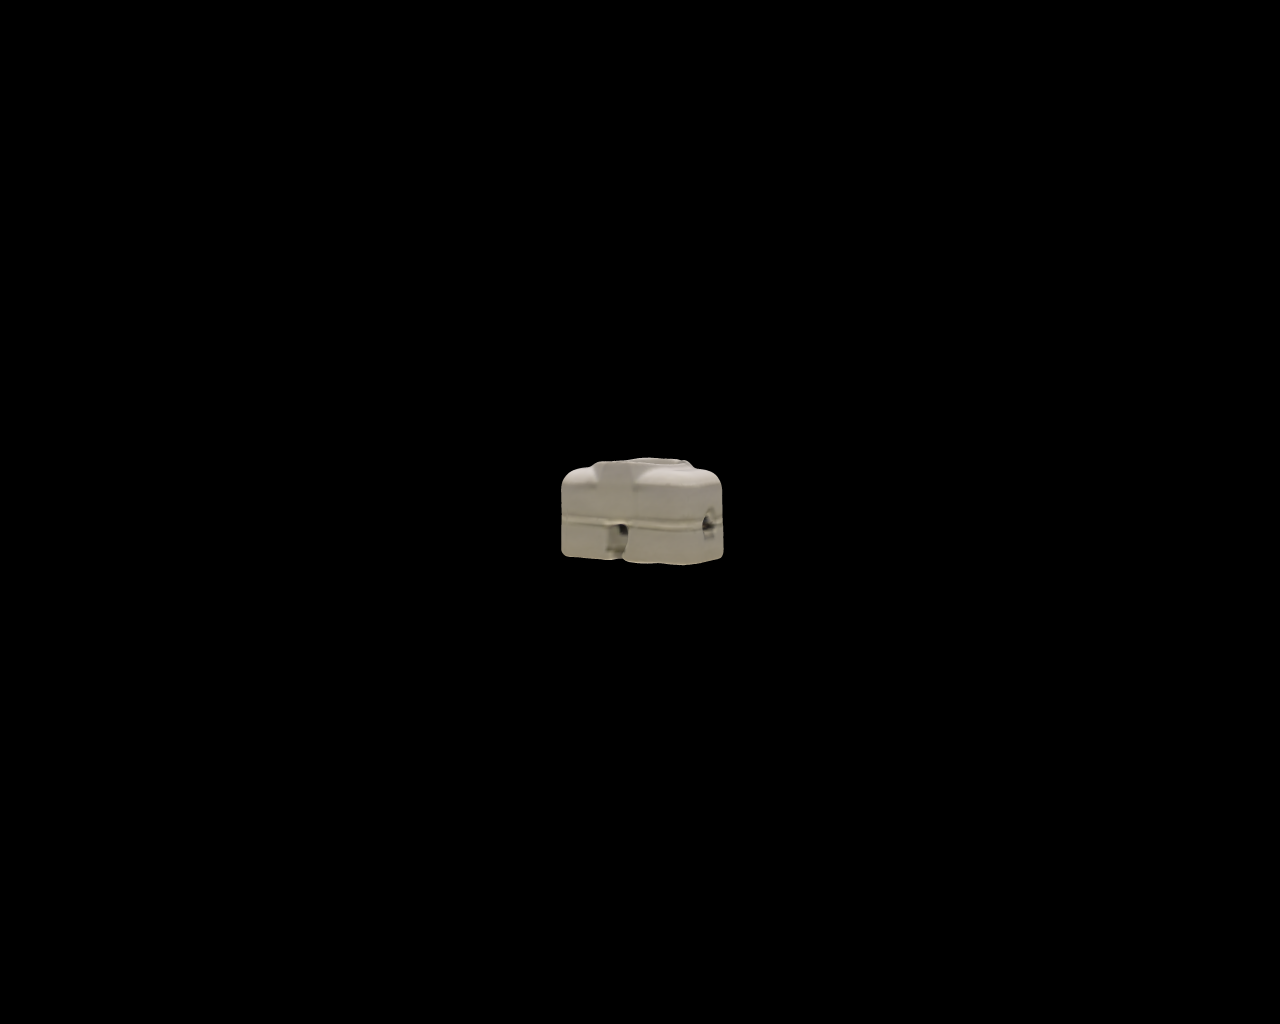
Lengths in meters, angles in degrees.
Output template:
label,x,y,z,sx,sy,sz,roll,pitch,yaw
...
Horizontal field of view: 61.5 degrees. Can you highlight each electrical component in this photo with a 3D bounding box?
label,x,y,z,sx,sy,sz,roll,pitch,yaw
electrical component,0.001,-0.003,0.650,0.095,0.059,0.054,4,6,33
